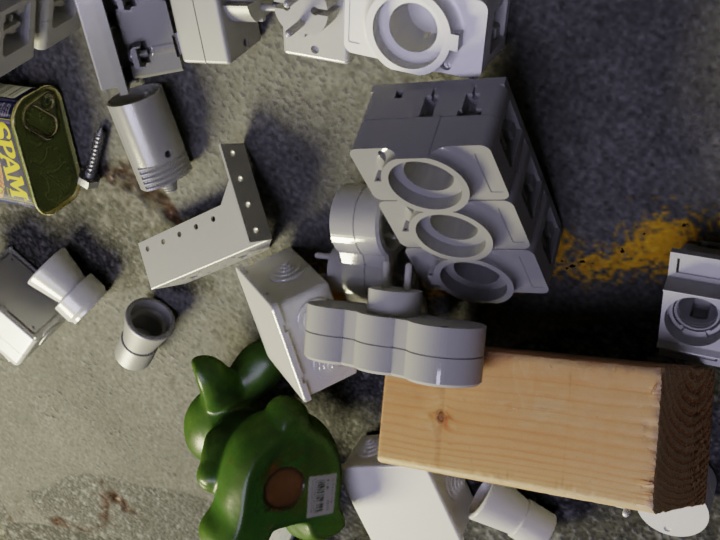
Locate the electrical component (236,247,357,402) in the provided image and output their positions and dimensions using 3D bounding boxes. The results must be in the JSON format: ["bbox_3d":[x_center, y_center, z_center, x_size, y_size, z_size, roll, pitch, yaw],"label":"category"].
[{"bbox_3d":[-0.048,0.039,0.825,0.100,0.048,0.099,41,152,58],"label":"electrical component"}]

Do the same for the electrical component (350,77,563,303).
[{"bbox_3d":[0.065,-0.046,0.686,0.089,0.061,0.150,2,146,27],"label":"electrical component"}]

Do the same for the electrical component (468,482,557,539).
[{"bbox_3d":[0.127,0.200,0.878,0.065,0.044,0.044,32,131,-2],"label":"electrical component"}]

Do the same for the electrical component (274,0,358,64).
[{"bbox_3d":[-0.029,-0.170,0.675,0.047,0.075,0.083,14,128,19],"label":"electrical component"}]

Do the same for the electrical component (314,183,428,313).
[{"bbox_3d":[0.000,0.000,0.795,0.074,0.052,0.138,6,125,28],"label":"electrical component"}]

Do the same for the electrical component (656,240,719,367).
[{"bbox_3d":[0.217,0.018,0.685,0.042,0.063,0.081,11,127,20],"label":"electrical component"}]

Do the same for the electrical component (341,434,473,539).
[{"bbox_3d":[0.041,0.183,0.905,0.100,0.048,0.099,-9,117,33],"label":"electrical component"}]

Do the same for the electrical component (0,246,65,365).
[{"bbox_3d":[-0.323,0.031,0.983,0.096,0.061,0.061,42,131,-4],"label":"electrical component"}]

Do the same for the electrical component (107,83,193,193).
[{"bbox_3d":[-0.157,-0.096,0.817,0.043,0.043,0.081,-1,122,28],"label":"electrical component"}]

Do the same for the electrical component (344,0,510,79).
[{"bbox_3d":[0.042,-0.196,0.628,0.089,0.061,0.150,16,128,18],"label":"electrical component"}]

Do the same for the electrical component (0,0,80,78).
[{"bbox_3d":[-0.308,-0.211,0.775,0.186,0.105,0.060,26,131,10],"label":"electrical component"}]

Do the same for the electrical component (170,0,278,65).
[{"bbox_3d":[-0.083,-0.183,0.713,0.076,0.047,0.083,7,125,23],"label":"electrical component"}]

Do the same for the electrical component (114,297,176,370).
[{"bbox_3d":[-0.193,0.060,0.949,0.044,0.044,0.065,36,136,1],"label":"electrical component"}]

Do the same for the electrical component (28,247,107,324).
[{"bbox_3d":[-0.257,0.014,0.948,0.055,0.045,0.045,45,131,-7],"label":"electrical component"}]

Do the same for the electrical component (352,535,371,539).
[{"bbox_3d":[0.020,0.266,0.978,0.055,0.045,0.045,1,123,28],"label":"electrical component"}]

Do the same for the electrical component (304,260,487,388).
[{"bbox_3d":[0.023,0.031,0.723,0.138,0.052,0.073,8,96,38],"label":"electrical component"}]

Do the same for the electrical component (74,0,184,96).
[{"bbox_3d":[-0.160,-0.192,0.733,0.063,0.078,0.121,-10,121,0],"label":"electrical component"}]

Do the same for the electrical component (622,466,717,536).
[{"bbox_3d":[0.193,0.148,0.783,0.138,0.073,0.052,38,132,-1],"label":"electrical component"}]
